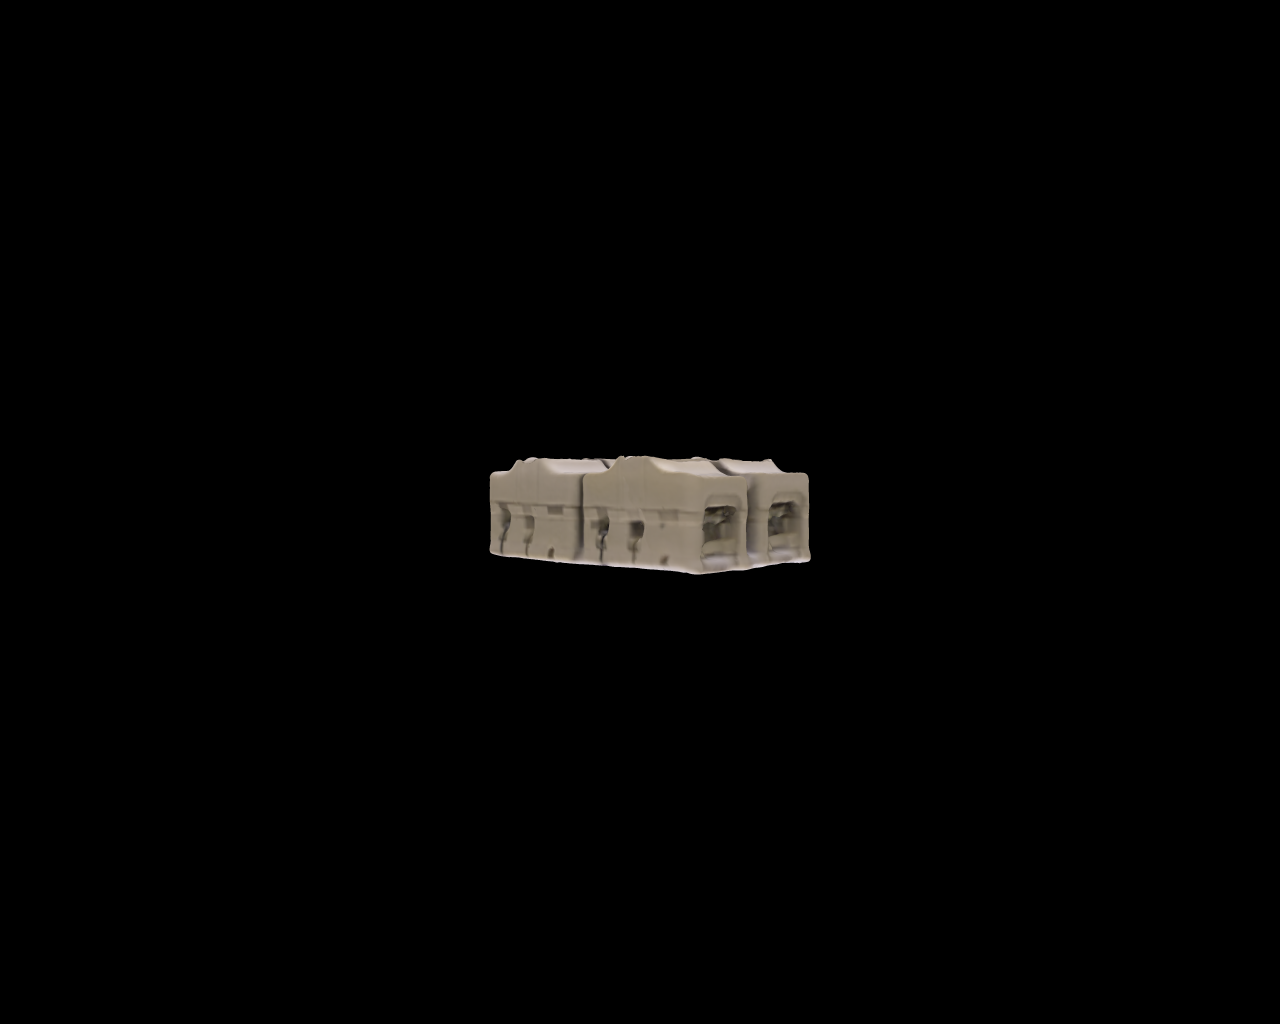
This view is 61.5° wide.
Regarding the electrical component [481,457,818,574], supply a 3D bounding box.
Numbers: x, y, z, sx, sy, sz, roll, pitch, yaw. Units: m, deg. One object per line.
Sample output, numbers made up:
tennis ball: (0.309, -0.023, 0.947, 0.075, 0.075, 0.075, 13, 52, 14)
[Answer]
electrical component: (0.001, -0.003, 0.650, 0.105, 0.060, 0.186, -2, 3, -43)
